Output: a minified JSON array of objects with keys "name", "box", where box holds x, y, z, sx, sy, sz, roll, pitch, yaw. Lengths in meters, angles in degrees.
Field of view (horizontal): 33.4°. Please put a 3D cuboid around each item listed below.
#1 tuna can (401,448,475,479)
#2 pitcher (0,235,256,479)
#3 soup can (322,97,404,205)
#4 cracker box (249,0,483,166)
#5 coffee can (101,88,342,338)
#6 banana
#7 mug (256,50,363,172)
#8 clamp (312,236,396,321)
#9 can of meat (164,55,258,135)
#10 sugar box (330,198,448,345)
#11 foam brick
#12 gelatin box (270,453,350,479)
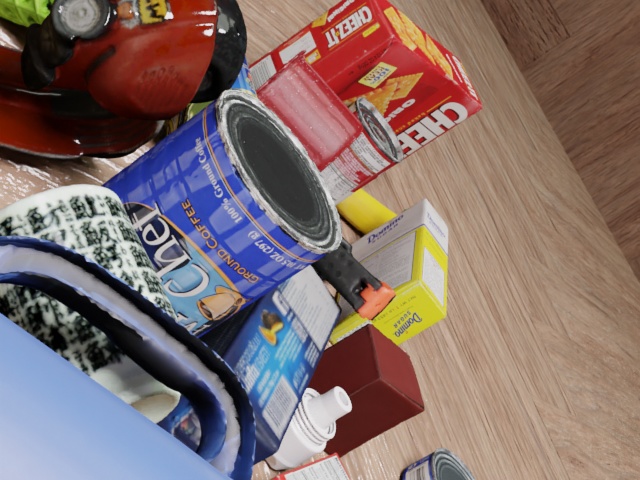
[{"name":"tuna can","box":[0.099,0.206,0.822,0.086,0.034,0.086,47,22,-26]},{"name":"pitcher","box":[-0.130,0.071,0.361,0.242,0.145,0.149,45,7,-22]},{"name":"soup can","box":[0.014,-0.071,0.951,0.068,0.102,0.068,46,22,-25]},{"name":"cracker box","box":[0.040,-0.137,1.023,0.213,0.164,0.072,21,42,-57]},{"name":"coffee can","box":[-0.074,-0.001,0.584,0.102,0.140,0.103,46,22,-26]},{"name":"banana","box":[0.060,-0.020,1.086,0.070,0.037,0.197,47,12,30]},{"name":"mug","box":[-0.016,-0.098,0.877,0.081,0.093,0.117,48,32,-6]},{"name":"clamp","box":[-0.005,0.001,0.812,0.164,0.036,0.210,43,1,-24]},{"name":"can of meat","box":[-0.084,-0.103,0.784,0.057,0.102,0.084,-2,53,-20]},{"name":"sugar box","box":[0.063,0.034,0.918,0.048,0.093,0.176,53,21,-13]},{"name":"foam brick","box":[0.023,0.105,0.739,0.053,0.078,0.051,41,26,-36]},{"name":"gelatin box","box":[0.000,0.174,0.649,0.073,0.030,0.089,60,19,14]}]
